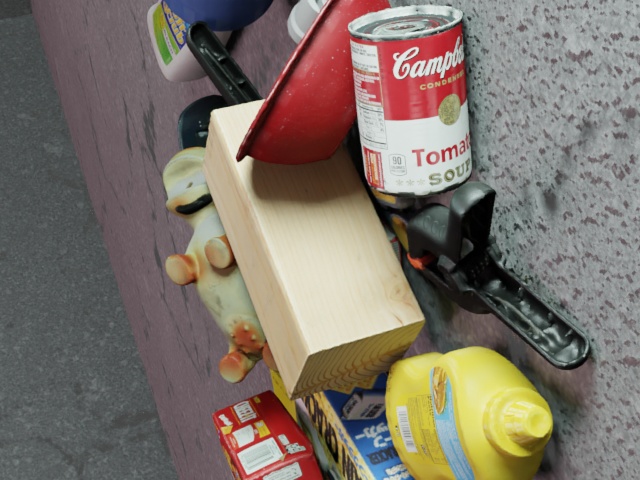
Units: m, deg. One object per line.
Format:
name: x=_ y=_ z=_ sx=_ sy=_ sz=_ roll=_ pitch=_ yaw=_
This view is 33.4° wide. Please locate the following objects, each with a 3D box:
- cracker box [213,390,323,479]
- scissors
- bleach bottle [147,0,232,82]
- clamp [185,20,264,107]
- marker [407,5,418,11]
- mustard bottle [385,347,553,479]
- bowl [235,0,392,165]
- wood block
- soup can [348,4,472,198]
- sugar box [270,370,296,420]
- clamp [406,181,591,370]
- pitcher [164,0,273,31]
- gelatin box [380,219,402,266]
cracker box: x=-0.022 y=0.265 z=0.977 sx=0.164 sy=0.072 sz=0.213 roll=-145 pitch=35 yaw=-71
scissors: x=0.050 y=-0.021 z=0.811 sx=0.096 sy=0.016 sz=0.202 roll=61 pitch=174 yaw=0
bleach bottle: x=-0.127 y=-0.249 z=1.127 sx=0.251 sy=0.068 sz=0.102 roll=151 pitch=105 yaw=-71
clamp: x=-0.045 y=-0.096 z=0.941 sx=0.165 sy=0.036 sz=0.210 roll=33 pitch=153 yaw=18
marker: x=0.063 y=-0.096 z=0.706 sx=0.020 sy=0.020 sz=0.121 roll=-128 pitch=28 yaw=-54
mustard bottle: x=0.100 y=0.119 z=0.698 sx=0.192 sy=0.058 sz=0.096 roll=148 pitch=111 yaw=-73
bowl: x=0.008 y=-0.108 z=0.722 sx=0.055 sy=0.162 sz=0.162 roll=32 pitch=160 yaw=-2
wood block: x=-0.011 y=0.000 z=0.799 sx=0.090 sy=0.090 sz=0.206 roll=110 pitch=141 yaw=-58
soup can: x=0.056 y=-0.085 z=0.650 sx=0.069 sy=0.068 sz=0.102 roll=-135 pitch=34 yaw=-60
sugar box: x=-0.011 y=0.227 z=1.179 sx=0.093 sy=0.048 sz=0.176 roll=-140 pitch=40 yaw=-63
clamp: x=0.099 y=0.022 z=0.642 sx=0.120 sy=0.039 sz=0.171 roll=60 pitch=173 yaw=-3
pitcher: x=-0.065 y=-0.257 z=0.828 sx=0.243 sy=0.145 sz=0.149 roll=115 pitch=150 yaw=-71
gelatin box: x=0.037 y=0.015 z=0.865 sx=0.089 sy=0.030 sz=0.073 roll=-135 pitch=34 yaw=-56
